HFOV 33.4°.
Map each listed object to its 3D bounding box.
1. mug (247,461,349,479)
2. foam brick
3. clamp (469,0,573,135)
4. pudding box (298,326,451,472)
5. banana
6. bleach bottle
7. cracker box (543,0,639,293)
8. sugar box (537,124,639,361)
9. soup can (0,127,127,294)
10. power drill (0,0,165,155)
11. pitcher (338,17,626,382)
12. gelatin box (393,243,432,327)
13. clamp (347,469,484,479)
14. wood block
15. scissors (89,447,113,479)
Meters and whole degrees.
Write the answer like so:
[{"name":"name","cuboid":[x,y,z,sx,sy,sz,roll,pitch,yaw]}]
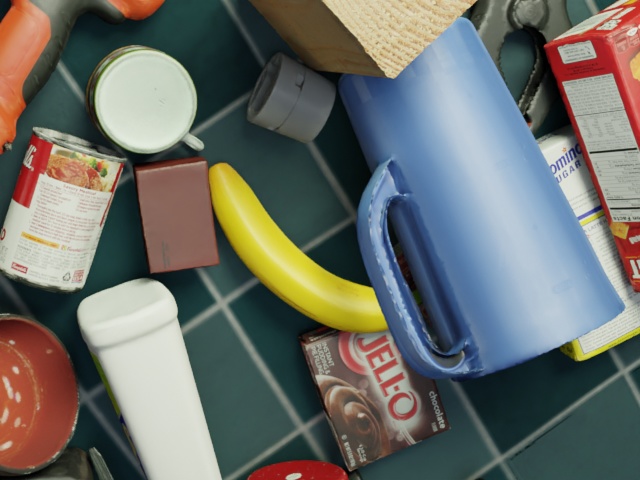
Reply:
[{"name":"mug","cuboid":[-0.004,0.221,0.828,0.117,0.093,0.081,-3,96,1]},{"name":"foam brick","cuboid":[-0.106,-0.020,0.780,0.053,0.051,0.078,-8,102,-10]},{"name":"clamp","cuboid":[0.144,-0.180,0.813,0.164,0.036,0.210,5,100,-14]},{"name":"pudding box","cuboid":[0.043,0.113,0.846,0.090,0.039,0.113,-21,104,-8]},{"name":"banana","cuboid":[-0.010,0.018,0.802,0.197,0.037,0.069,30,68,-6]},{"name":"bleach bottle","cuboid":[-0.107,0.158,0.787,0.068,0.103,0.251,-20,105,-13]},{"name":"cracker box","cuboid":[0.282,-0.089,0.821,0.164,0.072,0.213,-32,106,-27]},{"name":"sugar box","cuboid":[0.210,0.000,0.860,0.093,0.048,0.176,-25,102,-8]},{"name":"soup can","cuboid":[-0.184,-0.021,0.753,0.068,0.068,0.102,18,97,-16]},{"name":"power drill","cuboid":[-0.216,-0.165,0.707,0.184,0.057,0.187,39,86,-25]},{"name":"pitcher","cuboid":[0.099,-0.026,0.756,0.145,0.149,0.243,-26,87,14]},{"name":"gelatin box","cuboid":[0.104,0.017,0.846,0.089,0.030,0.073,-39,107,-3]},{"name":"clamp","cuboid":[0.062,0.264,0.881,0.120,0.039,0.171,16,99,-3]},{"name":"wood block","cuboid":[0.021,-0.170,0.698,0.091,0.206,0.090,-44,107,-2]},{"name":"scissors","cuboid":[-0.120,0.253,0.810,0.016,0.096,0.202,-34,123,-45]}]
